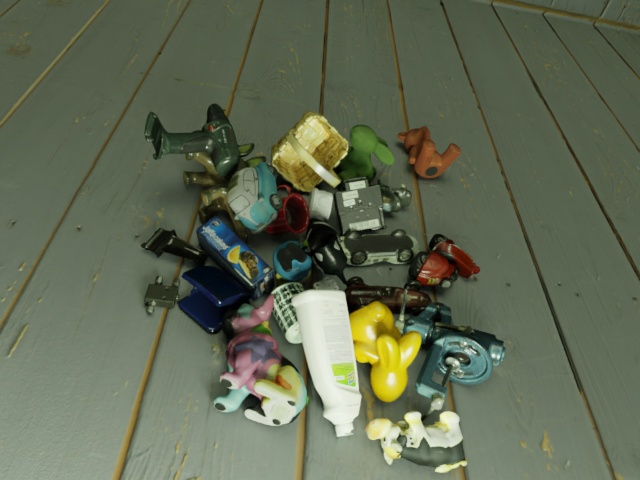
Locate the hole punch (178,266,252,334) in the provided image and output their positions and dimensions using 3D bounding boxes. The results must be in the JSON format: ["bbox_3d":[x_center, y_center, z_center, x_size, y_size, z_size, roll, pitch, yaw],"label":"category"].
[{"bbox_3d":[-0.205,0.102,1.060,0.142,0.092,0.116,31,41,22],"label":"hole punch"}]

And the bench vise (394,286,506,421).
[{"bbox_3d":[0.230,0.220,1.026,0.224,0.128,0.241,23,40,14],"label":"bench vise"}]

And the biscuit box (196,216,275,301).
[{"bbox_3d":[-0.182,0.036,1.141,0.059,0.062,0.203,-37,61,-25],"label":"biscuit box"}]

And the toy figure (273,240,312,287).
[{"bbox_3d":[-0.057,0.043,1.096,0.082,0.180,0.089,-6,75,-2],"label":"toy figure"}]

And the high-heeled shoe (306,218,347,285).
[{"bbox_3d":[-0.002,-0.003,1.158,0.086,0.145,0.249,-32,44,0],"label":"high-heeled shoe"}]

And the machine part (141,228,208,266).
[{"bbox_3d":[-0.307,0.018,1.157,0.139,0.039,0.084,23,39,12],"label":"machine part"}]

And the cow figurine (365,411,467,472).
[{"bbox_3d":[0.163,0.347,0.914,0.167,0.068,0.098,2,50,-11],"label":"cow figurine"}]

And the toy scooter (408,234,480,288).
[{"bbox_3d":[0.294,0.059,1.242,0.135,0.075,0.184,32,41,17],"label":"toy scooter"}]

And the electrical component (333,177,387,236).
[{"bbox_3d":[0.094,-0.082,1.288,0.115,0.058,0.134,-8,87,-5],"label":"electrical component"}]

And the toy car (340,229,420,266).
[{"bbox_3d":[0.136,0.020,1.256,0.202,0.056,0.073,-2,51,-15],"label":"toy car"}]

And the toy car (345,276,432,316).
[{"bbox_3d":[0.149,0.122,1.149,0.202,0.053,0.089,4,41,-14],"label":"toy car"}]

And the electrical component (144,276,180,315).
[{"bbox_3d":[-0.313,0.111,1.068,0.063,0.021,0.094,9,43,-6],"label":"electrical component"}]

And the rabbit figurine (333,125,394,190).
[{"bbox_3d":[0.115,-0.222,1.417,0.159,0.170,0.121,-1,45,-15],"label":"rabbit figurine"}]

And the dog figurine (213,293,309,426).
[{"bbox_3d":[-0.098,0.203,0.969,0.192,0.108,0.219,15,40,2],"label":"dog figurine"}]

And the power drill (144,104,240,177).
[{"bbox_3d":[-0.294,-0.243,1.244,0.207,0.086,0.232,1,50,-40],"label":"power drill"}]

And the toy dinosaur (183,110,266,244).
[{"bbox_3d":[-0.236,-0.176,1.335,0.198,0.105,0.472,-5,55,-29],"label":"toy dinosaur"}]

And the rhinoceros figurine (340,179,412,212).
[{"bbox_3d":[0.143,-0.107,1.383,0.190,0.073,0.112,4,33,-8],"label":"rhinoceros figurine"}]

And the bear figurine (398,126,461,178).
[{"bbox_3d":[0.309,-0.276,1.559,0.120,0.131,0.196,7,49,-17],"label":"bear figurine"}]

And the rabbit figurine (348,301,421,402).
[{"bbox_3d":[0.121,0.209,1.003,0.122,0.162,0.173,1,61,-31],"label":"rabbit figurine"}]

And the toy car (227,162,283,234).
[{"bbox_3d":[-0.151,-0.104,1.182,0.103,0.109,0.161,18,56,-40],"label":"toy car"}]
